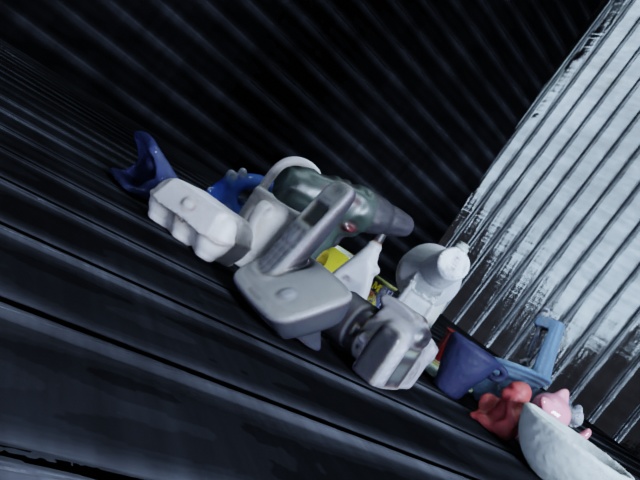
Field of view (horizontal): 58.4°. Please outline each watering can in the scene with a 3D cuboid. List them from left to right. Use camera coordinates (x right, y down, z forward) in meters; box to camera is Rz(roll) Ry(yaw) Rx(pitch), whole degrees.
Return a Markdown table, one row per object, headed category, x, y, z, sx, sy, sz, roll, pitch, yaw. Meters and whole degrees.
| category | x | y | z | sx | sy | sz | roll | pitch | yaw |
| --- | --- | --- | --- | --- | --- | --- | --- | --- | --- |
| watering can | -0.070 | -0.044 | 0.913 | 0.101 | 0.194 | 0.172 | 33 | 3 | -11 |

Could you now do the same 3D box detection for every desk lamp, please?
| category | x | y | z | sx | sy | sz | roll | pitch | yaw |
| --- | --- | --- | --- | --- | --- | --- | --- | --- | --- |
| desk lamp | 0.178 | 0.103 | 1.005 | 0.118 | 0.213 | 0.203 | 34 | 3 | 1 |

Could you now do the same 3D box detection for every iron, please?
| category | x | y | z | sx | sy | sz | roll | pitch | yaw |
| --- | --- | --- | --- | --- | --- | --- | --- | --- | --- |
| iron | -0.134 | -0.062 | 1.021 | 0.118 | 0.141 | 0.259 | 35 | 3 | 29 |

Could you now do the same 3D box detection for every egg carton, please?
| category | x | y | z | sx | sy | sz | roll | pitch | yaw |
| --- | --- | --- | --- | --- | --- | --- | --- | --- | --- |
| egg carton | -0.167 | -0.027 | 0.800 | 0.150 | 0.069 | 0.107 | 35 | 3 | 22 |

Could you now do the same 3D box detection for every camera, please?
| category | x | y | z | sx | sy | sz | roll | pitch | yaw |
| --- | --- | --- | --- | --- | --- | --- | --- | --- | --- |
| camera | 0.076 | 0.118 | 0.754 | 0.136 | 0.101 | 0.144 | 35 | 3 | 31 |

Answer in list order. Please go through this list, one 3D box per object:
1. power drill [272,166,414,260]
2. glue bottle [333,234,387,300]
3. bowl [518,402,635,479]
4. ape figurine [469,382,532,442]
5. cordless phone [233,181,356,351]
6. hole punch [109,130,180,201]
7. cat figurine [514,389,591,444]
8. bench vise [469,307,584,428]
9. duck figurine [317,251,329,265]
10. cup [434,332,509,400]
| category | x | y | z | sx | sy | sz | roll | pitch | yaw |
| --- | --- | --- | --- | --- | --- | --- | --- | --- | --- |
| power drill | 0.008 | 0.003 | 0.844 | 0.230 | 0.208 | 0.075 | 32 | 3 | -30 |
| glue bottle | 0.063 | 0.054 | 0.947 | 0.078 | 0.173 | 0.037 | 34 | 3 | 2 |
| bowl | 0.339 | 0.306 | 0.797 | 0.167 | 0.074 | 0.167 | 33 | 3 | -2 |
| ape figurine | 0.289 | 0.257 | 0.882 | 0.076 | 0.092 | 0.078 | 33 | 3 | -8 |
| cordless phone | -0.006 | 0.019 | 0.666 | 0.094 | 0.185 | 0.147 | 31 | 4 | -40 |
| hole punch | -0.263 | -0.110 | 0.908 | 0.101 | 0.091 | 0.108 | 31 | 4 | -41 |
| cat figurine | 0.378 | 0.299 | 0.918 | 0.128 | 0.117 | 0.067 | 33 | 3 | -10 |
| bench vise | 0.397 | 0.243 | 1.030 | 0.206 | 0.219 | 0.122 | 36 | 4 | 36 |
| duck figurine | -0.014 | 0.049 | 1.058 | 0.105 | 0.086 | 0.077 | 31 | 4 | -41 |
| cup | 0.244 | 0.222 | 0.952 | 0.118 | 0.095 | 0.091 | 33 | 3 | -5 |
